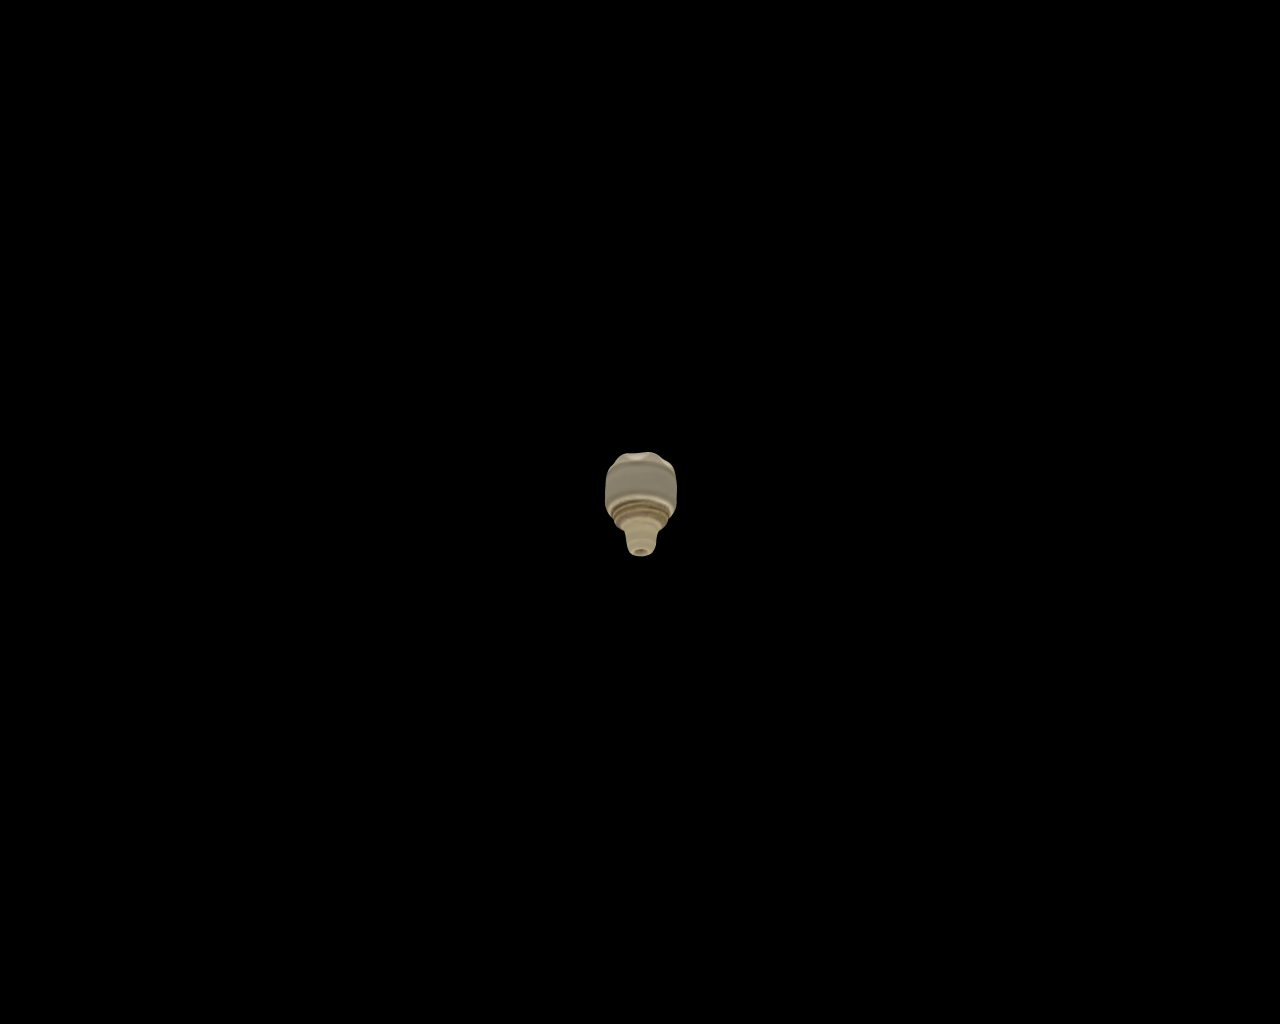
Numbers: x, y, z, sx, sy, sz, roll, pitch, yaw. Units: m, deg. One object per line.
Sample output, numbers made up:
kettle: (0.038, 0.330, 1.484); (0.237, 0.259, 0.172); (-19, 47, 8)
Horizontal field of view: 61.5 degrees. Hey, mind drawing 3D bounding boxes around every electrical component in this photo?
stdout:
electrical component: (0.001, -0.003, 0.650); (0.043, 0.062, 0.043); (0, -27, 0)
